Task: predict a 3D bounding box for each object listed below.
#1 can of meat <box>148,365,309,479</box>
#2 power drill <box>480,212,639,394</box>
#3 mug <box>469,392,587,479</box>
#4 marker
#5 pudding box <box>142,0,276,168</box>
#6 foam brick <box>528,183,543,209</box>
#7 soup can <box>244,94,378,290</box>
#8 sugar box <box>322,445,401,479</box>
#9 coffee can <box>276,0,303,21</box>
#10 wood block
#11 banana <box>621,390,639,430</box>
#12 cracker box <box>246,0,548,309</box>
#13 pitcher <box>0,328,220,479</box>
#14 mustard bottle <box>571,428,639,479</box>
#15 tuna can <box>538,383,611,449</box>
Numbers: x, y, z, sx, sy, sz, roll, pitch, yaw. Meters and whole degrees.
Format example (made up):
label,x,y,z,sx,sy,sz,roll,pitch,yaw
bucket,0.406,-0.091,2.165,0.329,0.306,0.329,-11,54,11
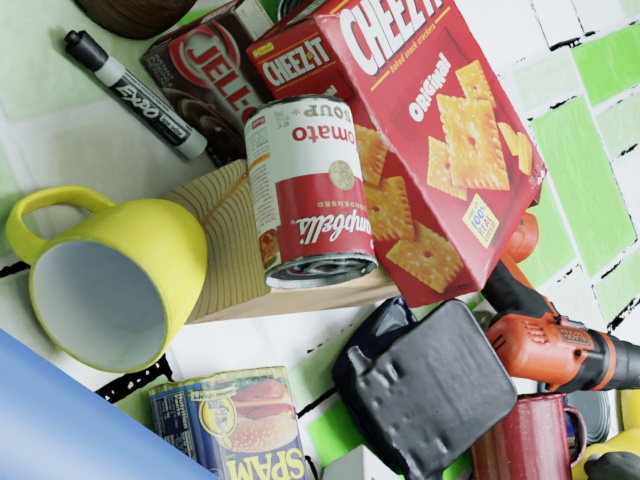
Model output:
label,x,y,z,sx,sy,sz,roll,pitch,yaw
can of meat,-0.056,0.128,0.677,0.101,0.058,0.084,2,71,-50
power drill,0.191,0.051,0.923,0.184,0.057,0.188,13,35,-35
mug,0.178,0.173,0.906,0.117,0.093,0.081,-3,82,-29
marker,-0.123,-0.097,0.715,0.121,0.020,0.020,42,47,-32
pudding box,-0.056,-0.104,0.742,0.113,0.090,0.039,54,41,-22
foam brick,0.174,-0.068,1.032,0.078,0.053,0.051,42,47,-32
soup can,-0.007,-0.028,0.641,0.068,0.069,0.102,10,66,-48
sugar box,0.068,0.236,0.774,0.176,0.048,0.093,44,25,-27
coffee can,0.027,-0.229,0.881,0.102,0.103,0.140,38,50,-35
wood block,-0.005,0.000,0.760,0.205,0.091,0.090,-2,76,-50
banana,0.356,0.241,1.145,0.069,0.037,0.198,-23,95,-69
cracker box,0.066,-0.087,0.747,0.213,0.072,0.164,58,42,-16
pitcher,-0.157,0.127,0.512,0.242,0.149,0.145,41,31,-37
mustard bottle,0.284,0.229,1.023,0.191,0.058,0.096,-5,118,-52
tuna can,0.250,0.161,1.047,0.086,0.034,0.086,22,59,-44
